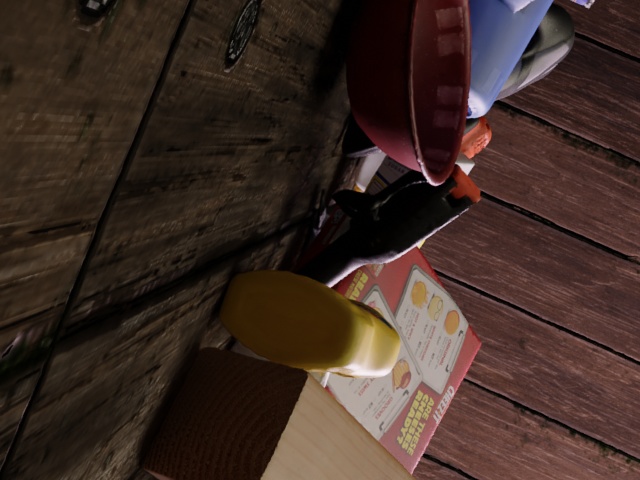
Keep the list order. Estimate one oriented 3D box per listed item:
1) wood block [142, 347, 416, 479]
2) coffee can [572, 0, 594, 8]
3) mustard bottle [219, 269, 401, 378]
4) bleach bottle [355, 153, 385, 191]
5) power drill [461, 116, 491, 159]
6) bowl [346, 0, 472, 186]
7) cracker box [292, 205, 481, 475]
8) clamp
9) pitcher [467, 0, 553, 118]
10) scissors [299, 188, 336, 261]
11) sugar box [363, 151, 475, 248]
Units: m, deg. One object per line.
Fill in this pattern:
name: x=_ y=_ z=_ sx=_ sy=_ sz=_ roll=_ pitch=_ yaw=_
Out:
wood block: x=-0.011 y=0.164 z=0.714 sx=0.206 sy=0.091 sz=0.090 roll=50 pitch=59 yaw=-45
coffee can: x=0.139 y=-0.231 z=0.720 sx=0.103 sy=0.140 sz=0.103 roll=25 pitch=89 yaw=-85
mustard bottle: x=0.006 y=0.065 z=0.750 sx=0.191 sy=0.096 sz=0.058 roll=32 pitch=76 yaw=-71
bleach bottle: x=0.107 y=-0.138 z=1.293 sx=0.250 sy=0.068 sz=0.103 roll=-61 pitch=174 yaw=-63
power drill: x=0.102 y=-0.113 z=1.081 sx=0.184 sy=0.057 sz=0.187 roll=-40 pitch=153 yaw=-19
bowl: x=0.057 y=-0.118 z=0.709 sx=0.162 sy=0.055 sz=0.162 roll=5 pitch=90 yaw=-70
cracker box: x=0.048 y=0.094 z=0.981 sx=0.164 sy=0.072 sz=0.213 roll=-57 pitch=132 yaw=-24
clamp: x=0.036 y=-0.003 z=0.820 sx=0.210 sy=0.036 sz=0.164 roll=-21 pitch=-152 yaw=54
pitcher: x=0.143 y=-0.224 z=0.852 sx=0.243 sy=0.145 sz=0.149 roll=-62 pitch=164 yaw=-6
scissors: x=-0.007 y=0.001 z=1.011 sx=0.201 sy=0.016 sz=0.096 roll=8 pitch=106 yaw=-85
sugar box: x=0.072 y=-0.019 z=1.062 sx=0.093 sy=0.048 sz=0.176 roll=-1 pitch=127 yaw=-49
